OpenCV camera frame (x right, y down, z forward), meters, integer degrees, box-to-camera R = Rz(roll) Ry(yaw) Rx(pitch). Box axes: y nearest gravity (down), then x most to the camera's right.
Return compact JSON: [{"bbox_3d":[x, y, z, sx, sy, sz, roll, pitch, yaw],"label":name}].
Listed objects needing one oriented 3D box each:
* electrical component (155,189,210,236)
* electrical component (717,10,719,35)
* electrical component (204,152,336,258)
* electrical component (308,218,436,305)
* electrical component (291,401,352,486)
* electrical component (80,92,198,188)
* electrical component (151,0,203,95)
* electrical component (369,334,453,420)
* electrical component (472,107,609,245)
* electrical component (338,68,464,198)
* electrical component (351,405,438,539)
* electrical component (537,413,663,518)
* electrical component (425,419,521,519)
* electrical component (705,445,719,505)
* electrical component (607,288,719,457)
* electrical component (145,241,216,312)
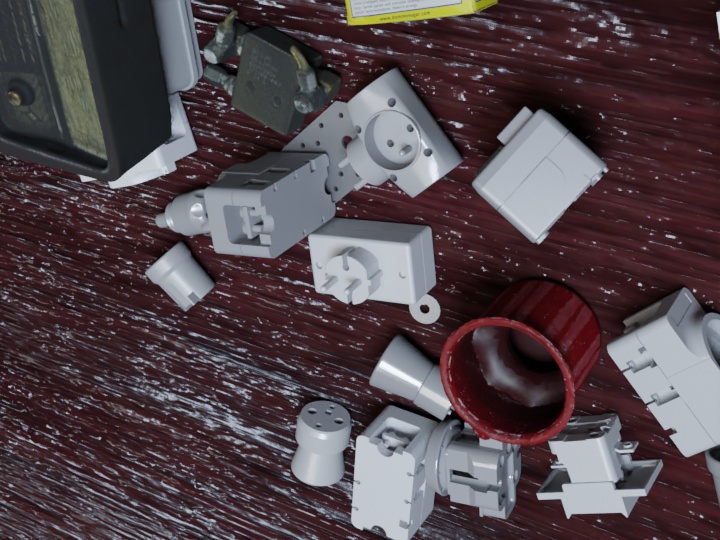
[{"bbox_3d":[-0.138,-0.044,0.854,0.061,0.035,0.035,-9,108,37],"label":"electrical component"},{"bbox_3d":[0.241,-0.077,0.572,0.062,0.089,0.150,-2,112,32],"label":"electrical component"},{"bbox_3d":[-0.066,-0.048,0.767,0.056,0.089,0.050,5,116,29],"label":"electrical component"},{"bbox_3d":[0.000,0.000,0.766,0.083,0.076,0.047,6,116,29],"label":"electrical component"},{"bbox_3d":[-0.031,0.140,0.875,0.045,0.045,0.055,21,122,21],"label":"electrical component"},{"bbox_3d":[-0.179,-0.099,0.841,0.089,0.050,0.055,-5,110,33],"label":"electrical component"},{"bbox_3d":[-0.181,-0.169,0.803,0.113,0.057,0.078,5,116,29],"label":"electrical component"},{"bbox_3d":[0.045,0.082,0.802,0.065,0.044,0.044,30,126,9],"label":"electrical component"},{"bbox_3d":[0.108,-0.058,0.664,0.061,0.096,0.061,43,99,6],"label":"electrical component"},{"bbox_3d":[0.018,-0.083,0.732,0.079,0.044,0.077,-35,93,34],"label":"electrical component"},{"bbox_3d":[0.030,0.158,0.839,0.050,0.056,0.089,17,121,24],"label":"electrical component"},{"bbox_3d":[0.165,0.136,0.755,0.081,0.042,0.063,-12,103,35],"label":"electrical component"},{"bbox_3d":[0.084,0.142,0.798,0.057,0.058,0.078,7,116,25],"label":"electrical component"},{"bbox_3d":[0.250,0.135,0.705,0.040,0.040,0.046,-2,118,32],"label":"electrical component"},{"bbox_3d":[0.212,0.063,0.685,0.056,0.050,0.089,-35,93,39],"label":"electrical component"},{"bbox_3d":[-0.146,0.006,0.882,0.046,0.040,0.040,49,128,-7],"label":"electrical component"}]
